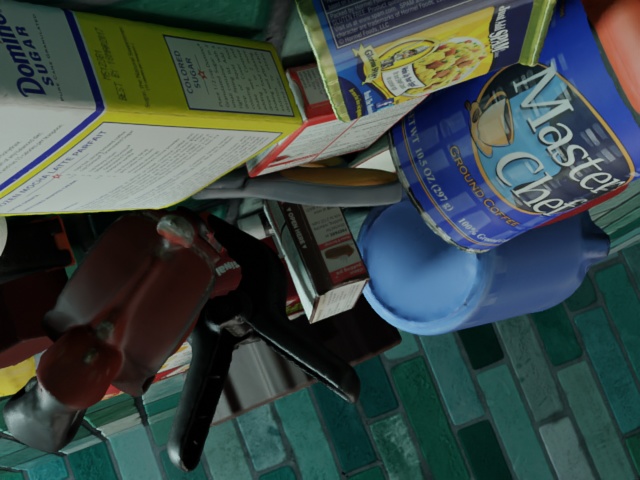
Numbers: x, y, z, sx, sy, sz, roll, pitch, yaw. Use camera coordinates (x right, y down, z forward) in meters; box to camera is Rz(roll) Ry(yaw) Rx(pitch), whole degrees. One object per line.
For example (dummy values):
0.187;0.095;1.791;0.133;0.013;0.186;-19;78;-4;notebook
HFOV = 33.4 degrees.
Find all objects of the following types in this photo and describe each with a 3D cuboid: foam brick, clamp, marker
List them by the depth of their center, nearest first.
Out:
-0.227;0.028;0.530;0.209;0.036;0.165;-18;180;-39;clamp
-0.195;0.048;0.661;0.078;0.053;0.051;-28;168;34;foam brick
-0.060;0.059;0.663;0.120;0.171;0.039;-27;141;-5;clamp
0.000;-0.026;0.773;0.121;0.020;0.020;-20;170;-8;marker

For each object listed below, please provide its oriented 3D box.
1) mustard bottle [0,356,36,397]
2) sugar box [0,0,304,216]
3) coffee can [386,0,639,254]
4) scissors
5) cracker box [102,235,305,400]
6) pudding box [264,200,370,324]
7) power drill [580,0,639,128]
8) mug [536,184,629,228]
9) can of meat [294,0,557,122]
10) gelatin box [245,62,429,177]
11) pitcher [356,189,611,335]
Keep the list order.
-0.297;0.103;0.734;0.191;0.058;0.096;-16;172;-24;mustard bottle
-0.096;-0.044;0.393;0.093;0.048;0.175;-28;165;32;sugar box
0.120;-0.066;0.556;0.141;0.103;0.102;-28;168;36;coffee can
-0.056;-0.035;0.584;0.201;0.016;0.096;1;-164;-13;scissors
-0.097;0.055;0.860;0.163;0.072;0.214;-15;168;-38;cracker box
-0.005;0.001;0.693;0.039;0.090;0.113;-22;170;-6;pudding box
0.143;-0.063;0.371;0.057;0.188;0.185;-17;171;-15;power drill
0.173;-0.061;0.759;0.117;0.081;0.093;-12;167;-43;mug
0.035;-0.088;0.396;0.084;0.057;0.102;-20;170;3;can of meat
0.005;-0.065;0.533;0.073;0.030;0.089;-17;172;-25;gelatin box
0.115;0.006;0.852;0.149;0.145;0.242;-44;163;24;pitcher
